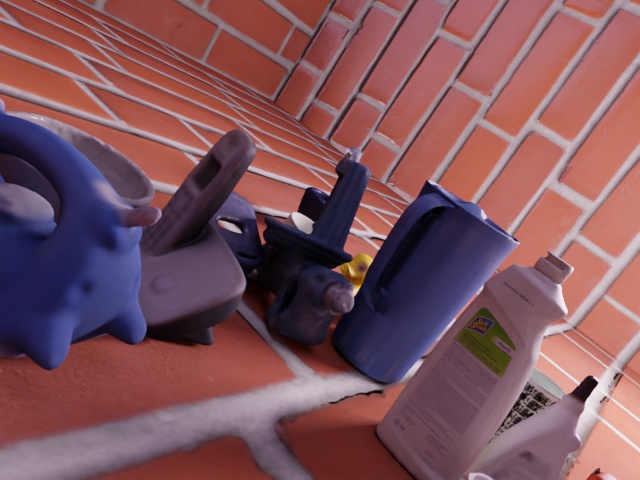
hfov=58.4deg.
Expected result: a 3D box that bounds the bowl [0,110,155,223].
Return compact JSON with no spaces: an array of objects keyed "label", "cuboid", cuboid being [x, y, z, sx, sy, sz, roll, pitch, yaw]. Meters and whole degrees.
[{"label":"bowl","cuboid":[-0.260,-0.057,0.583,0.167,0.074,0.167,32,14,-8]}]

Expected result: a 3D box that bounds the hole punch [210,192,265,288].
[{"label":"hole punch","cuboid":[-0.118,-0.005,0.696,0.109,0.091,0.100,18,21,-48]}]

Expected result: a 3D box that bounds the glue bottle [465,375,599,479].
[{"label":"glue bottle","cuboid":[0.229,0.208,0.591,0.078,0.173,0.037,33,14,-2]}]

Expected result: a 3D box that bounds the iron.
[{"label":"iron","cuboid":[-0.227,-0.029,0.419,0.258,0.141,0.119,38,14,15]}]

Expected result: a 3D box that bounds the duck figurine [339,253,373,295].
[{"label":"duck figurine","cuboid":[0.055,0.062,0.875,0.105,0.086,0.077,20,19,-44]}]

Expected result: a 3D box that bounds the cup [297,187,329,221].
[{"label":"cup","cuboid":[0.000,-0.028,1.037,0.092,0.095,0.117,16,22,-51]}]

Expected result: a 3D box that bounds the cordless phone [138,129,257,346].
[{"label":"cordless phone","cuboid":[-0.108,-0.009,0.532,0.094,0.185,0.147,20,19,-44]}]

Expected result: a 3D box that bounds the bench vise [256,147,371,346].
[{"label":"bench vise","cuboid":[0.014,0.005,0.691,0.122,0.219,0.206,19,20,-46]}]

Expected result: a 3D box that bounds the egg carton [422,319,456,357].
[{"label":"egg carton","cuboid":[0.162,0.136,0.903,0.151,0.069,0.107,27,15,-27]}]
